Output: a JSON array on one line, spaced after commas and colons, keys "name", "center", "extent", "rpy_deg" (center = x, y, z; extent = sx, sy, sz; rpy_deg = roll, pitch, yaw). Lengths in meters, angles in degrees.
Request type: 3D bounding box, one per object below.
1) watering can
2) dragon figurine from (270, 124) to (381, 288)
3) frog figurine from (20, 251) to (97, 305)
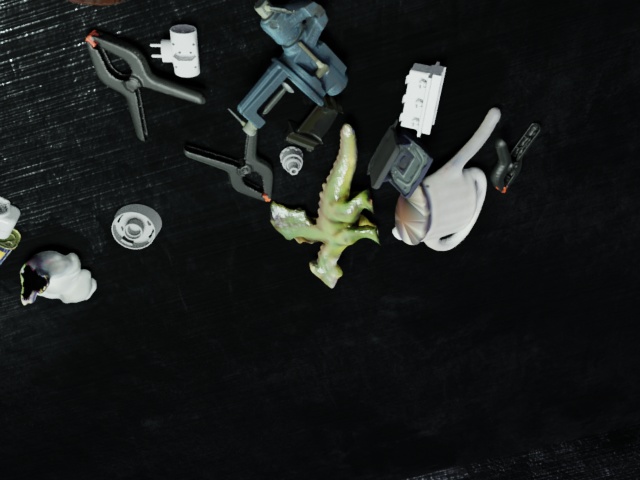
[{"name": "watering can", "center": [0.276, -0.113, 1.119], "extent": [0.226, 0.106, 0.340], "rpy_deg": [-15, 128, -25]}, {"name": "dragon figurine", "center": [0.003, -0.057, 1.141], "extent": [0.242, 0.125, 0.402], "rpy_deg": [-11, 124, 11]}, {"name": "frog figurine", "center": [-0.584, 0.084, 1.172], "extent": [0.135, 0.124, 0.160], "rpy_deg": [-51, 158, 21]}]
